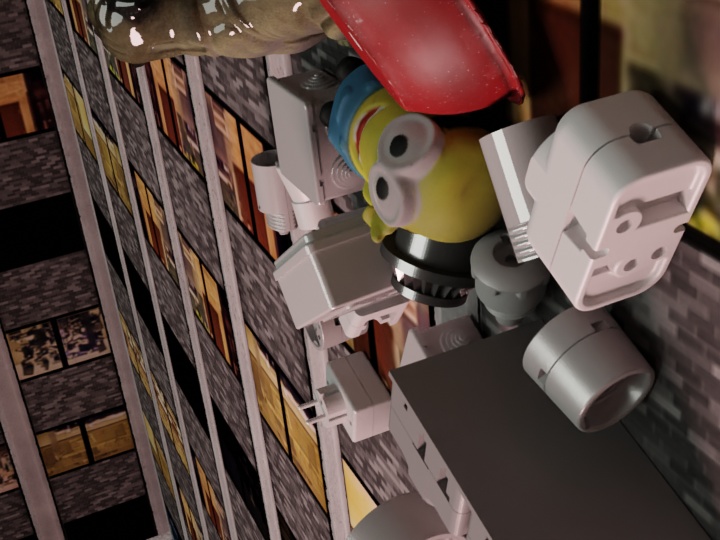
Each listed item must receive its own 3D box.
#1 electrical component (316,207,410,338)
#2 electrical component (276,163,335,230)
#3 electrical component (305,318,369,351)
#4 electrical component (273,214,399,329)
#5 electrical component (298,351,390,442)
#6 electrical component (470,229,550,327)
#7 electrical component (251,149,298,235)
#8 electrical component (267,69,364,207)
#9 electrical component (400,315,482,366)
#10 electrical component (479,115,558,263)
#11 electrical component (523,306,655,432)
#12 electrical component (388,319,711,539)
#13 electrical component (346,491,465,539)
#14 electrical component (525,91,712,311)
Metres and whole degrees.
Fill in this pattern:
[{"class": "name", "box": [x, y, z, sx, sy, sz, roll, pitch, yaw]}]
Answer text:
[{"class": "electrical component", "box": [0.000, 0.000, 0.879, 0.055, 0.050, 0.089, 113, 136, -63]}, {"class": "electrical component", "box": [-0.046, -0.069, 0.966, 0.044, 0.044, 0.065, 30, 139, 64]}, {"class": "electrical component", "box": [-0.023, 0.041, 0.984, 0.055, 0.047, 0.055, 163, 90, -71]}, {"class": "electrical component", "box": [0.004, -0.005, 0.774, 0.056, 0.109, 0.109, 69, 161, 4]}, {"class": "electrical component", "box": [-0.019, 0.123, 0.996, 0.047, 0.077, 0.065, 92, 153, -44]}, {"class": "electrical component", "box": [0.090, 0.009, 0.645, 0.062, 0.048, 0.048, 83, 161, -51]}, {"class": "electrical component", "box": [-0.080, -0.072, 1.052, 0.043, 0.043, 0.081, -136, 34, -55]}, {"class": "electrical component", "box": [-0.034, -0.111, 0.880, 0.100, 0.048, 0.099, -137, 35, -56]}, {"class": "electrical component", "box": [0.069, 0.092, 0.765, 0.099, 0.048, 0.099, 100, 148, -53]}, {"class": "electrical component", "box": [0.097, -0.038, 0.582, 0.043, 0.043, 0.081, 159, 94, -71]}, {"class": "electrical component", "box": [0.123, 0.053, 0.574, 0.047, 0.055, 0.055, 54, 154, 36]}, {"class": "electrical component", "box": [0.103, 0.127, 0.613, 0.060, 0.105, 0.186, 93, 153, -45]}, {"class": "electrical component", "box": [0.042, 0.245, 0.891, 0.060, 0.108, 0.108, 44, 146, 45]}, {"class": "electrical component", "box": [0.118, -0.035, 0.511, 0.095, 0.054, 0.059, 97, 150, -50]}]
